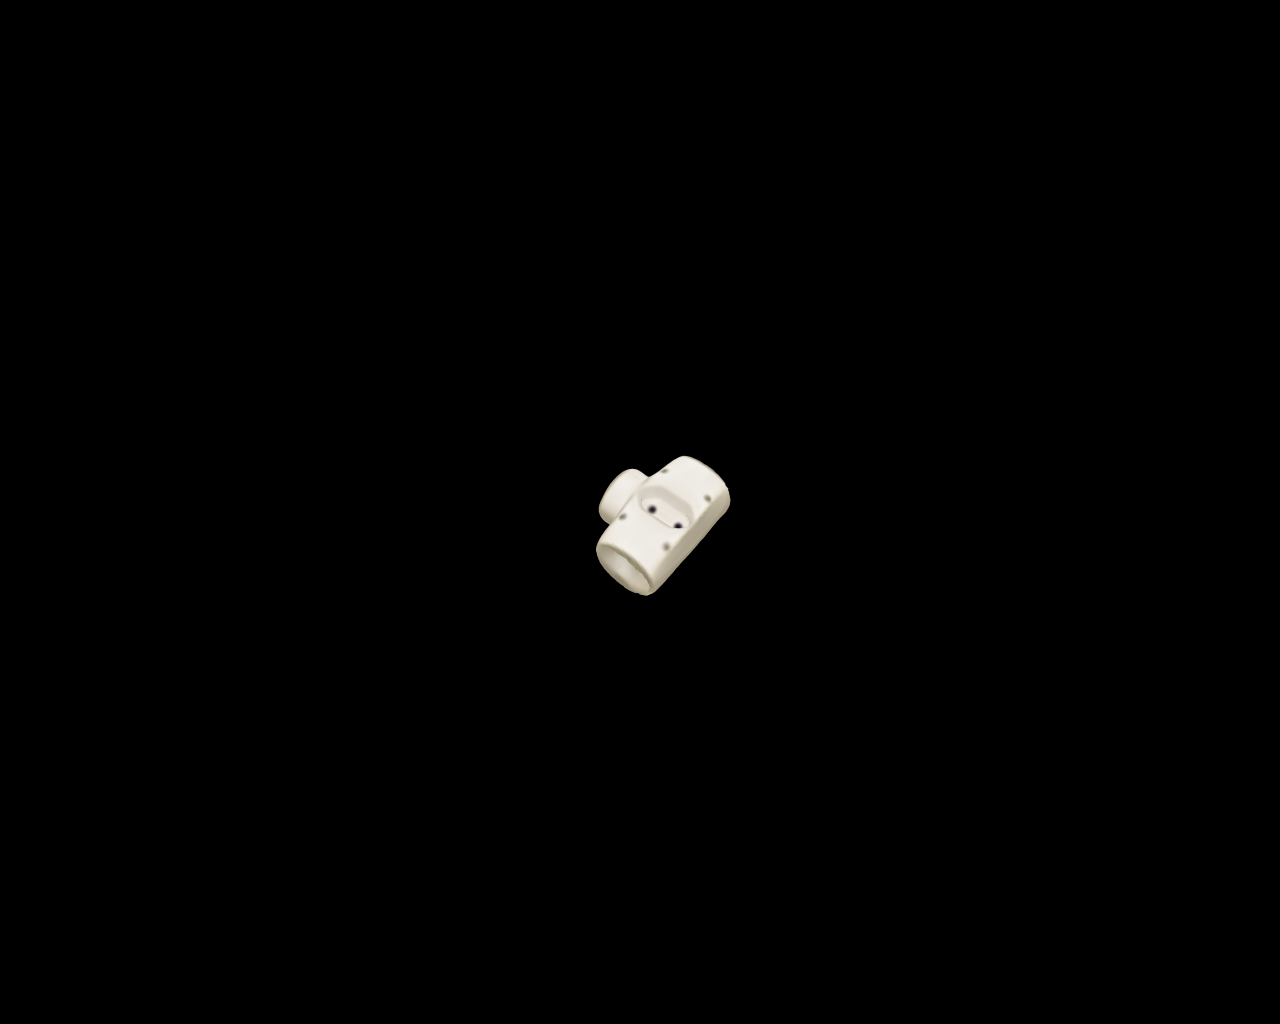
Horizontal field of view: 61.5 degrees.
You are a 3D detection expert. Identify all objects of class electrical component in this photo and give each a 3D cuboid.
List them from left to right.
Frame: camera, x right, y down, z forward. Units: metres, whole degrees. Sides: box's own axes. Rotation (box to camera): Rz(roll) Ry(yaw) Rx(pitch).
[{"bbox_3d":[0.001,-0.003,0.650,0.079,0.077,0.043,36,-24,18],"label":"electrical component"}]
